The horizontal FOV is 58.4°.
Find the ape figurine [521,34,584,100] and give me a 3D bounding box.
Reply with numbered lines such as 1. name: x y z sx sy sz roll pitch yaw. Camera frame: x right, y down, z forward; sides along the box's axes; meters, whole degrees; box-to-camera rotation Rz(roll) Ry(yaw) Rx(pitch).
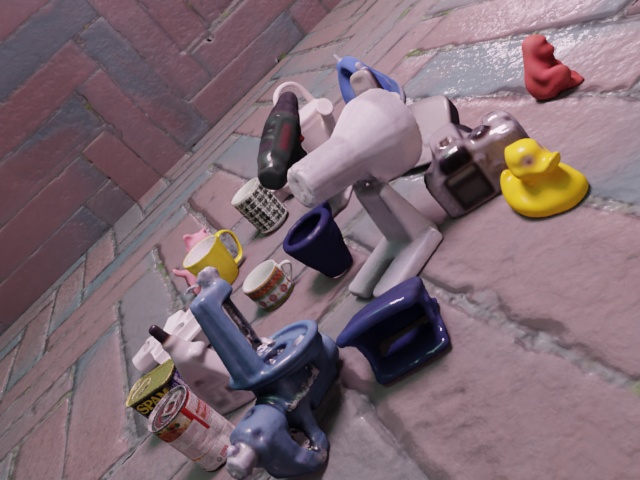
1. ape figurine: 0.324 -0.255 0.827 0.076 0.092 0.078 -22 31 40

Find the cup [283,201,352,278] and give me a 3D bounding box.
1. cup: 0.008 0.003 0.894 0.091 0.095 0.118 -20 32 42

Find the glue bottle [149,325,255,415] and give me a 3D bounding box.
1. glue bottle: -0.168 0.173 0.792 0.078 0.173 0.037 -32 26 24

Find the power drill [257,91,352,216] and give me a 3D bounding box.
1. power drill: -0.031 -0.147 1.067 0.075 0.209 0.230 -27 29 34

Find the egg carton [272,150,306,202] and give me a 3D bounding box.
1. egg carton: -0.080 -0.155 1.335 0.107 0.069 0.150 -30 27 30

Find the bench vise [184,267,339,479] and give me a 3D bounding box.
1. bench vise: -0.064 0.138 0.623 0.121 0.220 0.207 -36 25 18

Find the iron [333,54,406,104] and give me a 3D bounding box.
1. iron: 0.102 -0.361 1.299 0.118 0.142 0.257 -42 23 3

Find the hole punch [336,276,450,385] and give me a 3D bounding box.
1. hole punch: 0.075 0.090 0.645 0.108 0.091 0.101 -36 25 17

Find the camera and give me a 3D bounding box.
1. camera: 0.205 -0.126 0.788 0.143 0.101 0.136 -34 25 20

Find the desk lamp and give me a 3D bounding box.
1. desk lamp: 0.067 -0.061 0.757 0.203 0.214 0.117 -53 25 -20

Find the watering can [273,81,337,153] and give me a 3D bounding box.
1. watering can: -0.022 -0.273 1.282 0.172 0.194 0.101 -21 32 41

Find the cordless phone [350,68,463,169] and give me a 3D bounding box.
1. cordless phone: 0.136 -0.208 0.930 0.147 0.185 0.094 -13 38 50

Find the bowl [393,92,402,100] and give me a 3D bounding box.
1. bowl: 0.106 -0.206 1.117 0.167 0.075 0.167 -35 25 19

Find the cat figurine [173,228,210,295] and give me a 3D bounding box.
1. cat figurine: -0.264 0.040 1.242 0.128 0.118 0.067 -53 25 -21

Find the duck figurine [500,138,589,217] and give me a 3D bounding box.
1. duck figurine: 0.245 -0.080 0.664 0.077 0.086 0.104 -50 24 -14
